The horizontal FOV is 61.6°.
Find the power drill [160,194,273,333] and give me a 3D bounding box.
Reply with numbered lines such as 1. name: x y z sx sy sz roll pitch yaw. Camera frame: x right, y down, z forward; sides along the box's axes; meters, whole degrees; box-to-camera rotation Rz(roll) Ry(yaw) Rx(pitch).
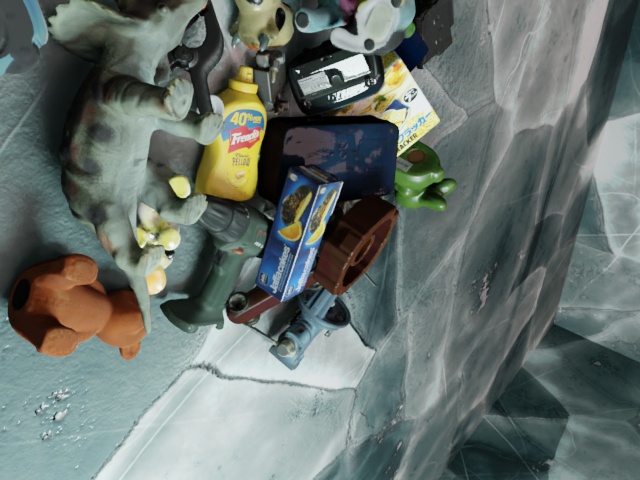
1. power drill: -0.156 0.035 0.804 0.232 0.086 0.207 11 108 -63

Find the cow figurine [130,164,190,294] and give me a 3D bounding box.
1. cow figurine: -0.221 -0.016 0.713 0.068 0.098 0.167 11 98 -19

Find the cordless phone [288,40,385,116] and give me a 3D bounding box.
1. cordless phone: 0.023 -0.290 0.858 0.184 0.147 0.088 -89 158 -47

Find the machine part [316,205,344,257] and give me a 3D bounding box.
1. machine part: -0.002 -0.003 0.959 0.079 0.079 0.243 -51 170 -19

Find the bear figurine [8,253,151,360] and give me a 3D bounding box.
1. bear figurine: -0.276 0.094 0.678 0.195 0.132 0.120 30 67 -49

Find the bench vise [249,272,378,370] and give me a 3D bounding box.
1. bench vise: -0.003 0.131 1.040 0.223 0.129 0.240 -10 138 -58

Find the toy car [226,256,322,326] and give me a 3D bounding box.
1. toy car: -0.073 0.085 0.947 0.202 0.053 0.089 -30 151 -4

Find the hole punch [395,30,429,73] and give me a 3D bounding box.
1. hole punch: 0.122 -0.336 0.962 0.142 0.092 0.115 23 96 -58

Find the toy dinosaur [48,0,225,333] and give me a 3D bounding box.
1. toy dinosaur: -0.224 -0.096 0.596 0.131 0.192 0.404 -21 136 -65

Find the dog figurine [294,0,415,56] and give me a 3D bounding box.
1. dog figurine: 0.068 -0.359 0.768 0.219 0.192 0.108 -54 166 -46

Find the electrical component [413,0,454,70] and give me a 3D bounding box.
1. electrical component: 0.213 -0.419 1.053 0.134 0.058 0.114 -48 144 -22

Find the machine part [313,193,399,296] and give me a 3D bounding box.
1. machine part: 0.058 0.007 0.881 0.179 0.056 0.179 -49 164 -20

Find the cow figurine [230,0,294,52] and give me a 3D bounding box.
1. cow figurine: -0.084 -0.334 0.697 0.127 0.086 0.194 -57 148 -20

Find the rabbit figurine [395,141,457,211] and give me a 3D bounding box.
1. rabbit figurine: 0.217 -0.130 1.180 0.121 0.159 0.170 -60 162 -23

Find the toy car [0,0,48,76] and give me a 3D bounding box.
1. toy car: -0.328 -0.180 0.457 0.162 0.103 0.109 -54 147 -33

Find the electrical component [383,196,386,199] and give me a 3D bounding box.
1. electrical component: 0.127 -0.063 1.193 0.063 0.021 0.093 -34 135 -37

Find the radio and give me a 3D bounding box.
1. radio: 0.018 -0.131 0.868 0.229 0.073 0.131 -10 117 -31

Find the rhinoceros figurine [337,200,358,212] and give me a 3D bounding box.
1. rhinoceros figurine: 0.061 -0.043 1.076 0.190 0.073 0.112 -1 113 -53

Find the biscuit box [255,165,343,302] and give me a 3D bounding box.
1. biscuit box: -0.035 -0.008 0.802 0.059 0.063 0.202 -18 134 -53

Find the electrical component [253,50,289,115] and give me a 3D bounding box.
1. electrical component: -0.068 -0.232 0.791 0.078 0.045 0.102 -58 157 -45
